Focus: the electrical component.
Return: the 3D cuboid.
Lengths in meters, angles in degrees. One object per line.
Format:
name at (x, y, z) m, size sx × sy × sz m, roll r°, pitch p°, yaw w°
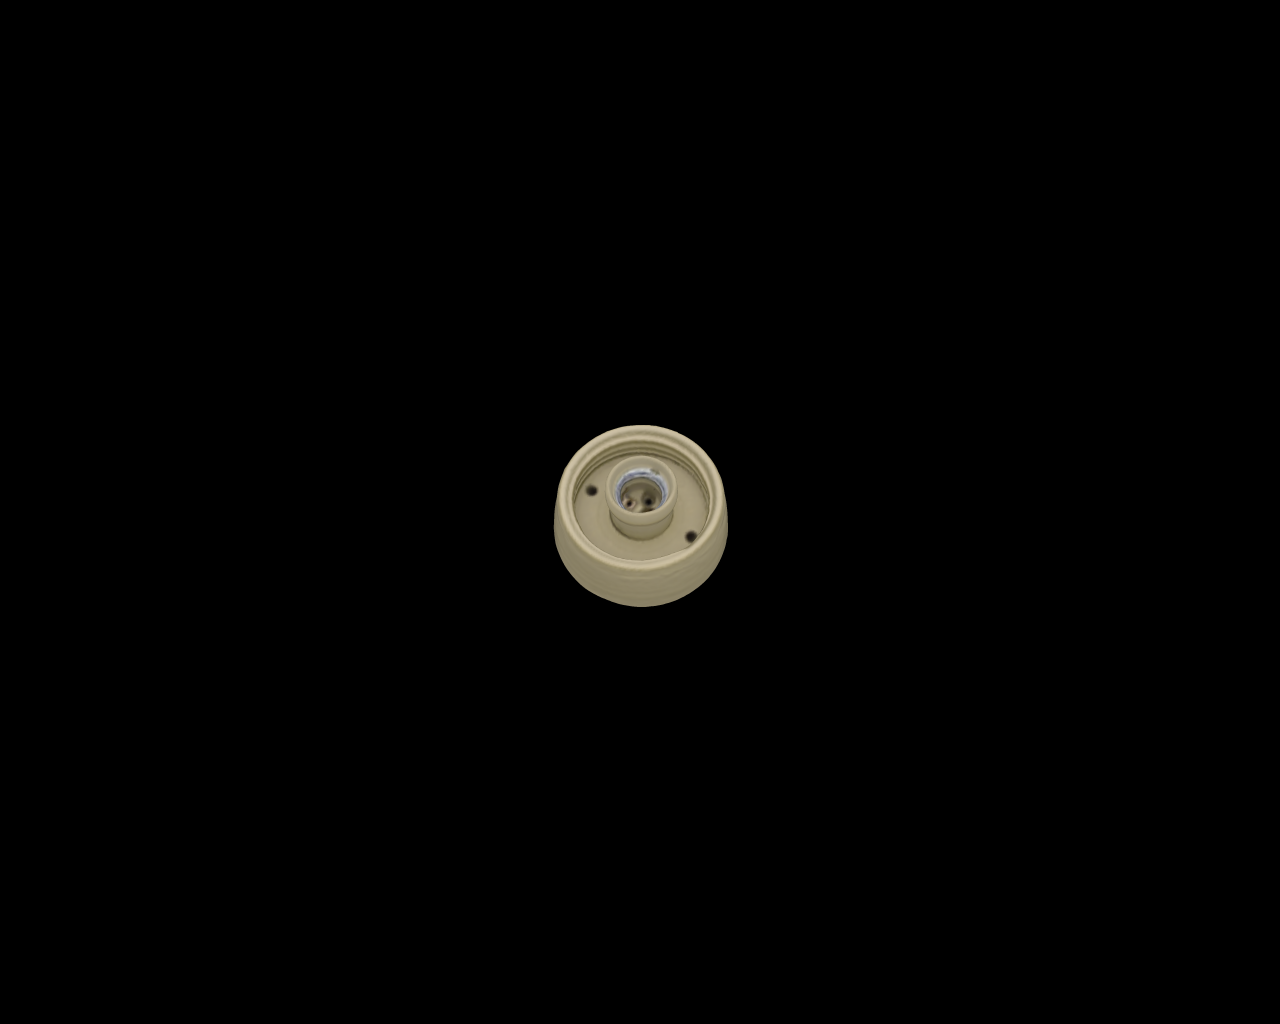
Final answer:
electrical component at (0.001, -0.003, 0.650) m, size 0.108 × 0.108 × 0.060 m, roll 0°, pitch -27°, yaw 0°
